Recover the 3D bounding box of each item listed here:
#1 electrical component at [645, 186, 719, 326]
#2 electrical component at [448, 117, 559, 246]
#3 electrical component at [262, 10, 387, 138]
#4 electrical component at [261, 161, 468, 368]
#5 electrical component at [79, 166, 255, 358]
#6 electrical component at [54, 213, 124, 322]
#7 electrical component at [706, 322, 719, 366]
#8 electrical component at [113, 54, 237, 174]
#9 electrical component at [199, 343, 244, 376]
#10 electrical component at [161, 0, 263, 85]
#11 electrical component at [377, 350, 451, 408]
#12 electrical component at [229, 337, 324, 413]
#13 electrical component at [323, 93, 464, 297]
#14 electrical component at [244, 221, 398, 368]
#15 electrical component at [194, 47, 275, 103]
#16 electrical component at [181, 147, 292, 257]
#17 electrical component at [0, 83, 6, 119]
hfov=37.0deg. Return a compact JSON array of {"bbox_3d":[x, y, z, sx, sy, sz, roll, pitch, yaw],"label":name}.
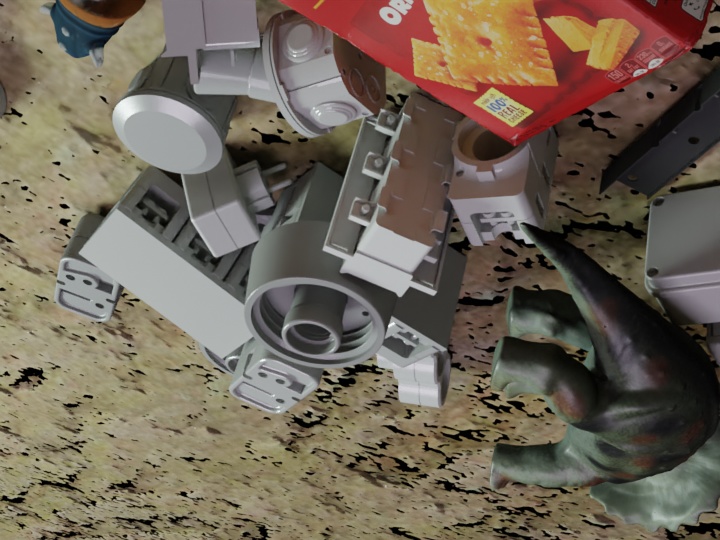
[{"bbox_3d":[0.253,-0.013,0.718,0.113,0.078,0.057,-9,142,33],"label":"electrical component"},{"bbox_3d":[0.093,-0.069,0.694,0.050,0.089,0.055,-2,142,26],"label":"electrical component"},{"bbox_3d":[-0.021,-0.126,0.669,0.051,0.080,0.080,-12,138,27],"label":"electrical component"},{"bbox_3d":[0.000,0.000,0.833,0.150,0.089,0.062,31,144,-22],"label":"electrical component"},{"bbox_3d":[-0.140,-0.007,0.884,0.150,0.061,0.089,38,141,-14],"label":"electrical component"},{"bbox_3d":[-0.232,-0.005,0.952,0.054,0.059,0.095,21,146,-8],"label":"electrical component"},{"bbox_3d":[0.283,0.035,0.758,0.062,0.096,0.061,-12,137,36],"label":"electrical component"},{"bbox_3d":[-0.130,-0.110,0.764,0.080,0.051,0.080,11,146,8],"label":"electrical component"},{"bbox_3d":[-0.097,0.066,0.997,0.108,0.060,0.108,11,146,8],"label":"electrical component"},{"bbox_3d":[-0.092,-0.159,0.661,0.064,0.042,0.081,-5,113,-5],"label":"electrical component"},{"bbox_3d":[0.037,0.071,0.955,0.074,0.052,0.138,7,145,14],"label":"electrical component"},{"bbox_3d":[-0.065,0.074,0.901,0.054,0.059,0.095,27,146,-15],"label":"electrical component"},{"bbox_3d":[0.031,-0.053,0.714,0.079,0.121,0.063,22,144,-9],"label":"electrical component"},{"bbox_3d":[-0.029,0.025,0.746,0.108,0.060,0.108,7,139,6],"label":"electrical component"},{"bbox_3d":[-0.074,-0.133,0.717,0.065,0.044,0.044,12,147,-2],"label":"electrical component"},{"bbox_3d":[-0.089,-0.059,0.815,0.077,0.065,0.047,-22,138,3],"label":"electrical component"},{"bbox_3d":[-0.326,-0.134,0.821,0.099,0.064,0.099,6,132,7],"label":"electrical component"}]
